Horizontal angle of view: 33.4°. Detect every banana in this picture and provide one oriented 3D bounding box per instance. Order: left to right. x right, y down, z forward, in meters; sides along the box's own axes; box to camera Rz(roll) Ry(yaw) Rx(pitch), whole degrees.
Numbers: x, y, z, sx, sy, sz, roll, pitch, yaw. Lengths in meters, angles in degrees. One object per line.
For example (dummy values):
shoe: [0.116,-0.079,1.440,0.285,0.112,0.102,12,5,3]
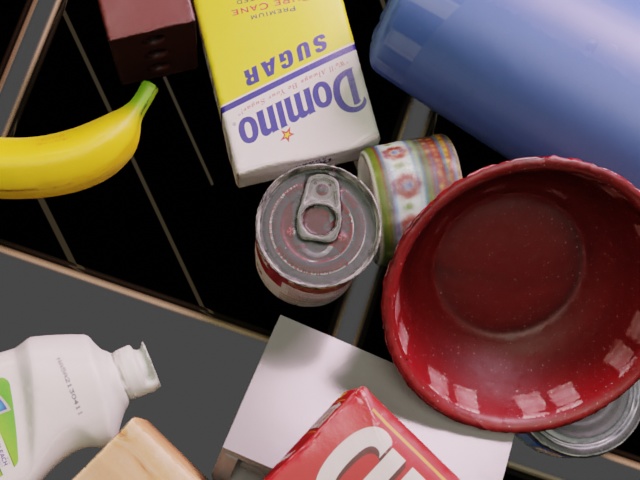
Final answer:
banana: [-0.196,-0.057,0.652,0.197,0.037,0.069,-4,63,-5]

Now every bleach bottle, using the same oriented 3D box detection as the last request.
bleach bottle: [-0.209,0.128,0.605,0.250,0.068,0.102,-22,88,-10]

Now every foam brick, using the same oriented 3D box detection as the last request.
foam brick: [-0.105,-0.136,0.648,0.053,0.078,0.051,-13,80,-6]

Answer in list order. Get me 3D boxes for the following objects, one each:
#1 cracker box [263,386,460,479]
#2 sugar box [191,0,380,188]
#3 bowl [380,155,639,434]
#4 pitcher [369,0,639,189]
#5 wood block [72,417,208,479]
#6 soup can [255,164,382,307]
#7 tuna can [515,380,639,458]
cracker box: [0.002,0.202,0.507,0.164,0.072,0.213,44,78,4]
sugar box: [-0.029,-0.129,0.668,0.093,0.048,0.176,-15,80,-6]
bowl: [0.111,0.024,0.591,0.162,0.055,0.162,-1,111,-3]
pitcher: [0.161,-0.100,0.638,0.243,0.149,0.145,31,122,5]
wood block: [-0.056,0.202,0.587,0.206,0.091,0.090,44,79,4]
soup can: [-0.004,0.001,0.618,0.068,0.102,0.068,1,80,-4]
tuna can: [0.153,0.089,0.648,0.086,0.034,0.086,1,80,-4]
